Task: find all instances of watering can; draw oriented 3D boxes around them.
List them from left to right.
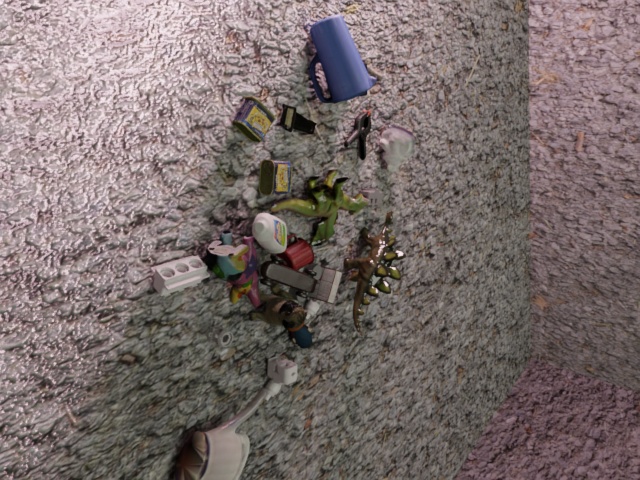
[{"bbox_3d":[-0.276,0.574,1.442,0.222,0.104,0.350,29,77,-48],"label":"watering can"}]

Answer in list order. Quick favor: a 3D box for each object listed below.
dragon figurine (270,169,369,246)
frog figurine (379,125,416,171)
[{"bbox_3d":[0.005,-0.083,1.654,0.415,0.123,0.238,-27,127,-34],"label":"dragon figurine"},{"bbox_3d":[0.280,-0.336,1.907,0.137,0.123,0.159,21,91,-17],"label":"frog figurine"}]
